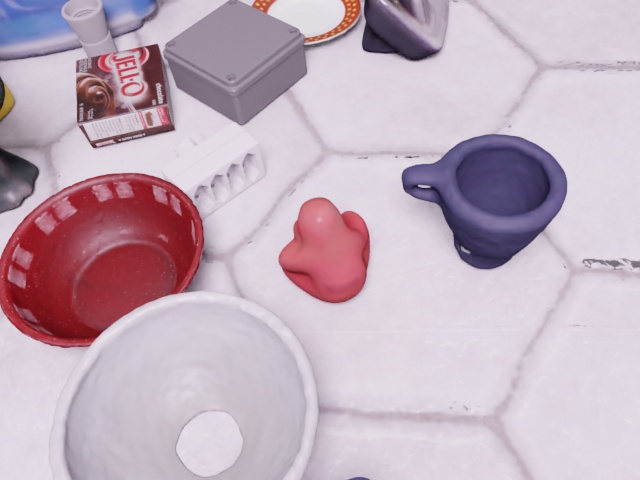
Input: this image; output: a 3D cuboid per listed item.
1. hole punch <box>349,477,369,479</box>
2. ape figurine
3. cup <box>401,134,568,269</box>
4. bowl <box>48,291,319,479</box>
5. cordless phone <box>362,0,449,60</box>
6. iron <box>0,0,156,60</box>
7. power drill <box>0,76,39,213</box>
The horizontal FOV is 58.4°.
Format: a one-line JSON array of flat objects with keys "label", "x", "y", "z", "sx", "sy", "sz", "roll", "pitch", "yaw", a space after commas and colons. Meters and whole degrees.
[{"label": "hole punch", "x": 0.007, "y": 0.197, "z": 0.309, "sx": 0.109, "sy": 0.091, "sz": 0.101, "roll": -25, "pitch": 57, "yaw": -12}, {"label": "ape figurine", "x": 0.004, "y": 0.002, "z": 0.444, "sx": 0.078, "sy": 0.092, "sz": 0.076, "roll": -14, "pitch": 55, "yaw": -5}, {"label": "cup", "x": 0.121, "y": -0.021, "z": 0.449, "sx": 0.117, "sy": 0.095, "sz": 0.092, "roll": 6, "pitch": 56, "yaw": 9}, {"label": "bowl", "x": -0.081, "y": 0.122, "z": 0.378, "sx": 0.167, "sy": 0.075, "sz": 0.167, "roll": -2, "pitch": 55, "yaw": 3}, {"label": "cordless phone", "x": 0.093, "y": -0.298, "z": 0.587, "sx": 0.094, "sy": 0.185, "sz": 0.147, "roll": 5, "pitch": 56, "yaw": 8}, {"label": "iron", "x": -0.311, "y": -0.307, "z": 0.653, "sx": 0.258, "sy": 0.141, "sz": 0.118, "roll": -25, "pitch": 57, "yaw": -12}, {"label": "power drill", "x": -0.343, "y": -0.119, "z": 0.485, "sx": 0.229, "sy": 0.209, "sz": 0.076, "roll": 22, "pitch": 60, "yaw": 19}]
